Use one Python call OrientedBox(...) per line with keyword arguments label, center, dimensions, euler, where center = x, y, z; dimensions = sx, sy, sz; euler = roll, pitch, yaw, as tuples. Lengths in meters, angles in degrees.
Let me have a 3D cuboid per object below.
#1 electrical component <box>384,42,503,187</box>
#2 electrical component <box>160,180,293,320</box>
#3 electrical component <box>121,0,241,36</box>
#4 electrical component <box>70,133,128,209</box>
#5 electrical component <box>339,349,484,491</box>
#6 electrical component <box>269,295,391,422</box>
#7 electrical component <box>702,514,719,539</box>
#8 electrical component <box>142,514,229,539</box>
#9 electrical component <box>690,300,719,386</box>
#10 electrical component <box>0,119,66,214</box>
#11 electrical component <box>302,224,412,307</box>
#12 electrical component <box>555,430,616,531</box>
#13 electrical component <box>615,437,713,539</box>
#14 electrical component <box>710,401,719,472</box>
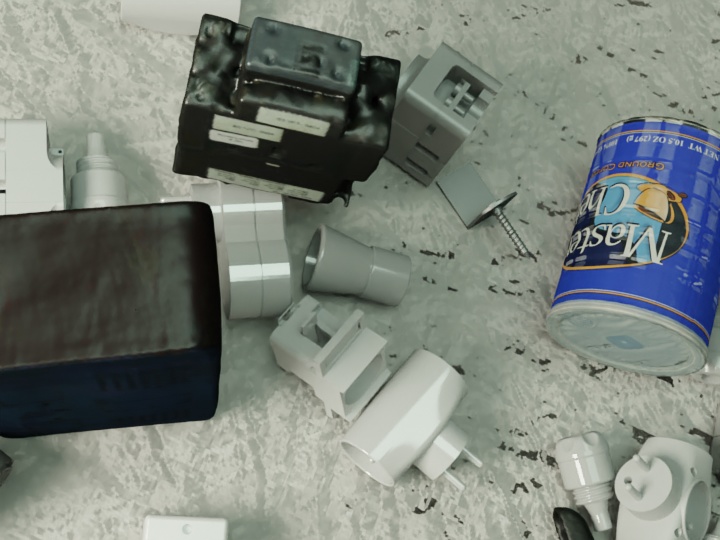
OrientedBox(label="electrical component", center=(0.046, -0.103, 0.705), dimensions=(0.056, 0.089, 0.050), euler=(35, 70, -1))
OrientedBox(label="electrical component", center=(-0.087, -0.036, 0.675), dimensions=(0.074, 0.052, 0.138), euler=(-4, 74, -14))
OrientedBox(label="electrical component", center=(-0.119, -0.202, 0.720), dimensions=(0.077, 0.043, 0.079), euler=(3, 74, -12))
OrientedBox(label="electrical component", center=(-0.164, -0.056, 0.672), dimensions=(0.035, 0.035, 0.061), euler=(-3, 73, -14))
OrientedBox(label="electrical component", center=(0.041, 0.103, 0.668), dimensions=(0.079, 0.043, 0.077), euler=(41, 70, 1))
OrientedBox(label="electrical component", center=(-0.019, 0.052, 0.657), dimensions=(0.064, 0.081, 0.042), euler=(34, 67, 22))
OrientedBox(label="electrical component", center=(0.227, 0.186, 0.692), dimensions=(0.035, 0.035, 0.061), euler=(30, 67, -3))
OrientedBox(label="electrical component", center=(-0.099, 0.179, 0.596), dimensions=(0.047, 0.075, 0.083), euler=(6, 73, -11))
OrientedBox(label="electrical component", center=(0.247, 0.047, 0.737), dimensions=(0.035, 0.035, 0.061), euler=(19, 69, -7))
OrientedBox(label="electrical component", center=(-0.207, -0.042, 0.649), dimensions=(0.056, 0.050, 0.089), euler=(-2, 74, -13))
OrientedBox(label="electrical component", center=(0.000, 0.000, 0.691), dimensions=(0.065, 0.044, 0.044), euler=(15, 71, -13))
OrientedBox(label="electrical component", center=(0.148, 0.136, 0.689), dimensions=(0.035, 0.035, 0.061), euler=(-12, 80, -16))
OrientedBox(label="electrical component", center=(0.186, 0.142, 0.677), dimensions=(0.079, 0.044, 0.077), euler=(43, 60, -42))
OrientedBox(label="electrical component", center=(0.290, 0.121, 0.711), dimensions=(0.096, 0.061, 0.061), euler=(19, 71, -7))
